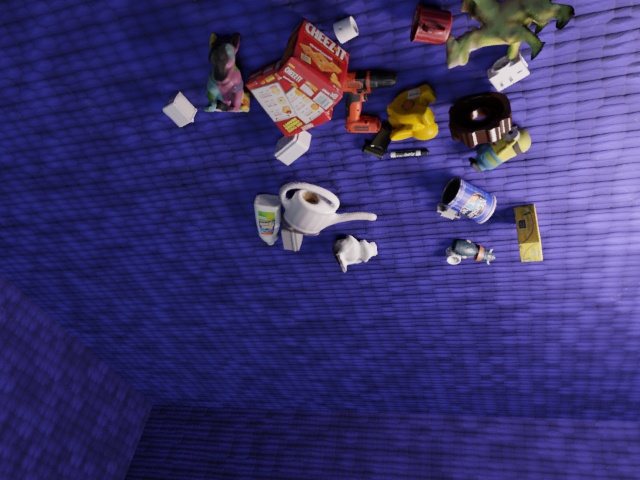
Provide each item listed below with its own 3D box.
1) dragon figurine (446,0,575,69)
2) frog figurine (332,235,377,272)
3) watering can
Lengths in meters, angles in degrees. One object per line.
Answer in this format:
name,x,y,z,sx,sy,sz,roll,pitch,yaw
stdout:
dragon figurine,0.447,-0.560,1.195,0.242,0.403,0.125,31,32,-10
frog figurine,0.131,0.036,1.969,0.160,0.134,0.125,-30,34,-7
watering can,0.006,-0.092,1.825,0.346,0.106,0.219,23,-41,-11
